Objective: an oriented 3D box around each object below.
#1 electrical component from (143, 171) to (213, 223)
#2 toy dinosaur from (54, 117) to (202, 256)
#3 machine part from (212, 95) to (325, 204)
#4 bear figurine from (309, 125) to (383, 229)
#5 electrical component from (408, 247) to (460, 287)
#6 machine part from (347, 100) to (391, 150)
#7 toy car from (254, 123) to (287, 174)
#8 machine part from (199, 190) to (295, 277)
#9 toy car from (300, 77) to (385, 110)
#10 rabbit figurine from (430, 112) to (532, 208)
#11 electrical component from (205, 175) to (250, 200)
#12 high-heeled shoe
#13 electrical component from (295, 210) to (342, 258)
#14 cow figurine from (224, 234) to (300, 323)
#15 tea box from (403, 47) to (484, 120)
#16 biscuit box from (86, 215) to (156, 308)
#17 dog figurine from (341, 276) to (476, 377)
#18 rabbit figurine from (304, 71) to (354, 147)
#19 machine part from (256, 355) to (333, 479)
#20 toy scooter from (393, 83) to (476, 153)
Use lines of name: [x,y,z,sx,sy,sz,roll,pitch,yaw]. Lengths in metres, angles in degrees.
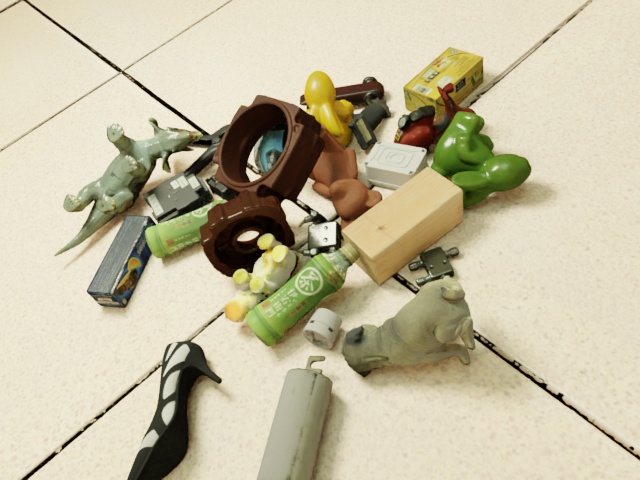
electrical component: [-0.309,-0.086,1.188,0.134,0.058,0.115,-30,52,-7]
toy dinosaur: [-0.443,-0.132,1.216,0.131,0.192,0.405,45,100,8]
machine part: [-0.107,-0.175,1.061,0.201,0.087,0.201,28,88,39]
bear figurine: [0.029,-0.117,1.066,0.120,0.131,0.196,-43,41,21]
electrical component: [0.206,0.045,0.941,0.094,0.021,0.063,-21,49,0]
machine part: [0.111,-0.262,1.191,0.039,0.084,0.139,-15,31,47]
toy car: [-0.095,-0.191,1.186,0.103,0.109,0.161,-15,57,36]
machine part: [-0.135,-0.009,1.000,0.179,0.179,0.056,-24,46,-2]
toy car: [0.053,-0.339,1.278,0.202,0.053,0.089,-9,46,6]
rabbit figurine: [0.298,-0.142,0.997,0.159,0.121,0.170,-47,51,-12]
electrical component: [-0.188,-0.118,1.181,0.119,0.047,0.075,30,67,33]
high-heeled shoe: [-0.264,0.275,0.872,0.145,0.086,0.249,18,56,33]
electrical component: [-0.001,-0.004,1.022,0.078,0.045,0.102,-3,68,27]
cow figurine: [-0.105,0.080,0.978,0.068,0.098,0.167,33,86,31]
tea box: [0.278,-0.350,1.205,0.169,0.068,0.098,-41,52,-17]
biscuit box: [-0.402,0.040,1.115,0.063,0.059,0.203,2,53,18]
dog figurine: [0.122,0.133,0.806,0.191,0.172,0.121,-11,39,0]
rabbit figurine: [0.003,-0.275,1.166,0.122,0.173,0.162,-2,48,11]
machine part: [-0.036,0.281,0.793,0.079,0.079,0.243,1,54,19]
toy scooter: [0.230,-0.246,1.094,0.184,0.135,0.075,-22,51,1]
